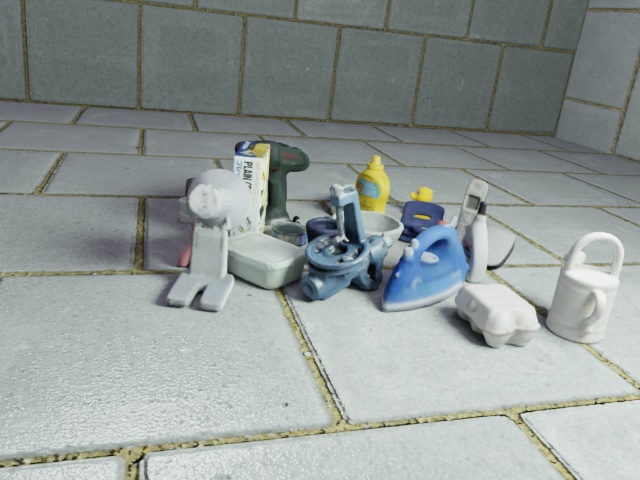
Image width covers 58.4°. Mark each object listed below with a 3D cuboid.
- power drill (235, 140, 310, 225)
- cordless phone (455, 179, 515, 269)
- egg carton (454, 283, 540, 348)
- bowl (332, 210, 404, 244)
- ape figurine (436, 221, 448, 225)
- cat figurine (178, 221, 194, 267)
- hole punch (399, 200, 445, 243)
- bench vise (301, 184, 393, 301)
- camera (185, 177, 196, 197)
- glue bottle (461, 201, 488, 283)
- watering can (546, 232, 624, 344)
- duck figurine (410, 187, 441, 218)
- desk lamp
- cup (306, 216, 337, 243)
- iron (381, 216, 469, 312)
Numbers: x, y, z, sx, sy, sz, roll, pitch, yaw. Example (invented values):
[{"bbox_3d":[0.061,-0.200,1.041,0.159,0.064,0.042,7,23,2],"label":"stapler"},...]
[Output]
[{"bbox_3d":[-0.123,-0.148,1.430,0.075,0.208,0.230,22,25,37],"label":"power drill"},{"bbox_3d":[0.380,-0.038,1.318,0.147,0.185,0.094,21,25,35],"label":"cordless phone"},{"bbox_3d":[0.307,0.129,1.010,0.107,0.069,0.150,0,21,-17],"label":"egg carton"},{"bbox_3d":[0.106,-0.011,1.322,0.167,0.075,0.167,6,20,-2],"label":"bowl"},{"bbox_3d":[0.278,0.001,1.318,0.076,0.092,0.078,12,21,14],"label":"ape figurine"},{"bbox_3d":[-0.237,-0.014,1.160,0.067,0.118,0.128,9,20,7],"label":"cat figurine"},{"bbox_3d":[0.256,-0.043,1.431,0.108,0.091,0.101,10,20,11],"label":"hole punch"},{"bbox_3d":[0.053,-0.007,1.082,0.121,0.220,0.208,17,22,27],"label":"bench vise"},{"bbox_3d":[-0.260,-0.121,1.469,0.143,0.101,0.136,-5,23,-28],"label":"camera"},{"bbox_3d":[0.330,0.000,1.217,0.037,0.173,0.078,-2,22,-22],"label":"glue bottle"},{"bbox_3d":[0.475,0.074,1.029,0.101,0.194,0.172,0,21,-16],"label":"watering can"},{"bbox_3d":[0.298,-0.106,1.624,0.104,0.086,0.078,13,21,18],"label":"duck figurine"},{"bbox_3d":[-0.195,-0.012,1.028,0.118,0.213,0.203,6,20,-1],"label":"desk lamp"},{"bbox_3d":[0.011,0.004,1.221,0.091,0.095,0.117,5,20,-5],"label":"cup"},{"bbox_3d":[0.203,0.040,1.115,0.118,0.141,0.259,20,24,33],"label":"iron"}]
